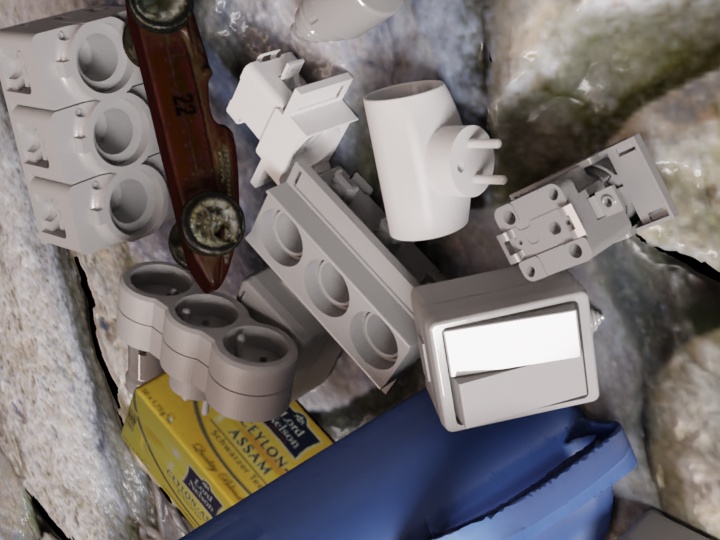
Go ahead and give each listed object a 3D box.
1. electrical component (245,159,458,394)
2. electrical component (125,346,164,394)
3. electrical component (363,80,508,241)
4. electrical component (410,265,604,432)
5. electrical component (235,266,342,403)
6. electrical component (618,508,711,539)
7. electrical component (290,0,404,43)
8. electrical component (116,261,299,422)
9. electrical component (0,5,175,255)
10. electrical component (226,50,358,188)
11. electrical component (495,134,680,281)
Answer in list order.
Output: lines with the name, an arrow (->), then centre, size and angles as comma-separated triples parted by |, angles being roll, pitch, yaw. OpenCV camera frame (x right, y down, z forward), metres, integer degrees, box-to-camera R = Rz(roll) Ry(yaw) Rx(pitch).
electrical component -> 0.000, 0.000, 0.625 | 0.121, 0.063, 0.078 | 47, 138, 16
electrical component -> -0.167, 0.073, 0.856 | 0.040, 0.040, 0.046 | 22, 120, 36
electrical component -> 0.043, -0.057, 0.562 | 0.079, 0.044, 0.077 | 7, 116, 44
electrical component -> 0.080, 0.037, 0.544 | 0.061, 0.096, 0.061 | -111, 9, -70
electrical component -> -0.049, 0.038, 0.697 | 0.061, 0.061, 0.096 | 45, 137, 18
electrical component -> 0.162, 0.176, 0.559 | 0.096, 0.061, 0.061 | 23, 127, 36
electrical component -> -0.011, -0.142, 0.573 | 0.078, 0.040, 0.040 | -20, 96, 49
electrical component -> -0.099, 0.056, 0.673 | 0.138, 0.052, 0.073 | 30, 124, 31
electrical component -> -0.181, -0.097, 0.735 | 0.062, 0.089, 0.150 | 14, 121, 41
electrical component -> -0.043, -0.091, 0.635 | 0.063, 0.042, 0.081 | 51, 138, 17
electrical component -> 0.101, -0.027, 0.506 | 0.081, 0.064, 0.042 | -26, 91, 50
